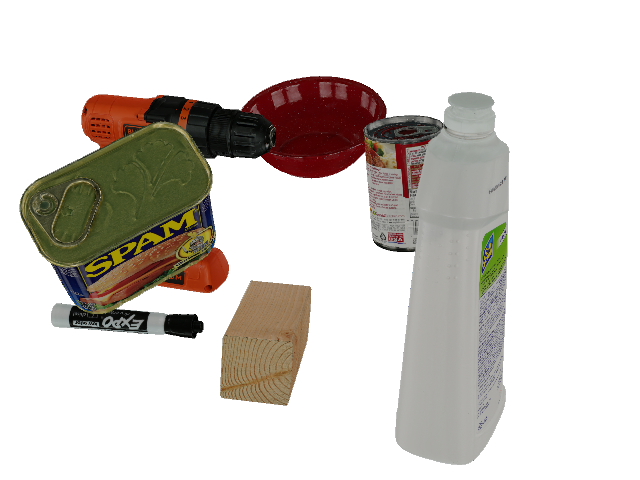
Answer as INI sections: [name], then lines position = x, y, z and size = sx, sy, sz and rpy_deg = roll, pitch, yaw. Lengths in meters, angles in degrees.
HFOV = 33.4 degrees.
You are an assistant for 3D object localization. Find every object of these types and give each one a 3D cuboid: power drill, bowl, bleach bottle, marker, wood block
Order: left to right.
[marker]
position = -0.151, 0.063, 0.834
size = 0.121, 0.020, 0.020
rpy_deg = 4, 1, 10
[power drill]
position = -0.128, -0.045, 1.001
size = 0.184, 0.188, 0.057
rpy_deg = 9, 30, 16
[wood block]
position = -0.070, 0.133, 1.434
size = 0.091, 0.090, 0.206
rpy_deg = 6, 18, 4
[bowl]
position = -0.008, -0.116, 1.169
size = 0.162, 0.055, 0.162
rpy_deg = -4, 39, 3
[bleach bottle]
position = 0.093, 0.022, 0.708
size = 0.068, 0.251, 0.102
rpy_deg = 11, 30, 20

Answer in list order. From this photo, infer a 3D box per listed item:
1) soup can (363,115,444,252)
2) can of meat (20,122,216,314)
[soup can]
position = 0.075, -0.049, 0.918
size = 0.068, 0.102, 0.068
rpy_deg = -5, 23, 2
[can of meat]
position = -0.110, -0.009, 0.610
size = 0.102, 0.057, 0.084
rpy_deg = -29, -20, -13
